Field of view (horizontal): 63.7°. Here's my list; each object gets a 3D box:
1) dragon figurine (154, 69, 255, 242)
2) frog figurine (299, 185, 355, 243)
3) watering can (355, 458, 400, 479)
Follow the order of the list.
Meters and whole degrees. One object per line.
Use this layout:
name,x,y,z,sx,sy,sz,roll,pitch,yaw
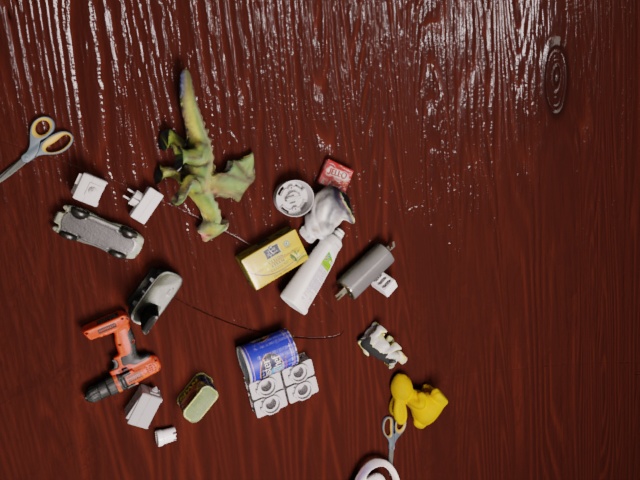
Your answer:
dragon figurine,-0.270,-0.195,1.292,0.242,0.123,0.409,7,95,-43
frog figurine,0.004,-0.071,1.410,0.159,0.140,0.121,-26,150,11
watering can,0.162,0.845,1.587,0.226,0.104,0.344,-16,103,-21
